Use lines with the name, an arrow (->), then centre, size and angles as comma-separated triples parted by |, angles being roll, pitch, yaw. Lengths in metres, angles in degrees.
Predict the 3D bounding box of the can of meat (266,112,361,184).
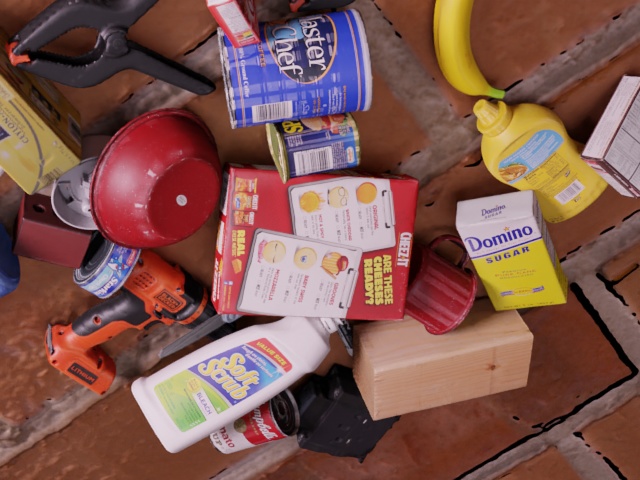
can of meat -> -0.008, -0.107, 1.119 | 0.084, 0.102, 0.057 | -11, 120, -7

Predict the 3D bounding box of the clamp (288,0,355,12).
clamp -> 0.034, -0.286, 1.031 | 0.171, 0.039, 0.120 | -27, 126, 9

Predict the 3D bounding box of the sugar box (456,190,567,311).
sugar box -> 0.231, 0.016, 1.272 | 0.093, 0.048, 0.176 | -9, 141, 22

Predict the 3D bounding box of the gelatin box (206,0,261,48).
gelatin box -> -0.083, -0.236, 0.995 | 0.030, 0.089, 0.073 | -14, 155, 11

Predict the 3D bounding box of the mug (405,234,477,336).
mug -> 0.135, 0.046, 1.282 | 0.081, 0.093, 0.117 | 32, 96, -25

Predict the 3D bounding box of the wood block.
wood block -> 0.151, 0.147, 1.343 | 0.206, 0.090, 0.091 | -10, 127, -12

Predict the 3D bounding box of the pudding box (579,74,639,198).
pudding box -> 0.354, -0.116, 1.203 | 0.090, 0.039, 0.113 | 34, 80, -30

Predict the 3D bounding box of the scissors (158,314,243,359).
scissors -> -0.101, 0.067, 1.245 | 0.201, 0.016, 0.096 | -17, 120, -27

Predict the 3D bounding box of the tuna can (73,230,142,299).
tuna can -> -0.234, 0.020, 1.176 | 0.033, 0.086, 0.086 | 34, 114, -30

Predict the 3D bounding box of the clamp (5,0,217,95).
clamp -> -0.194, -0.206, 1.024 | 0.209, 0.036, 0.165 | -9, 127, -24

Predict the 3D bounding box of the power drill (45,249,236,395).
power drill -> -0.215, 0.105, 1.266 | 0.188, 0.057, 0.184 | -37, 128, 13

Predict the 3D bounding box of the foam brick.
foam brick -> -0.291, -0.010, 1.162 | 0.078, 0.053, 0.051 | 14, 122, -23

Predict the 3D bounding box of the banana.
banana -> 0.150, -0.226, 1.108 | 0.069, 0.037, 0.198 | -22, 130, -12

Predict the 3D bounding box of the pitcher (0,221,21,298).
pitcher -> -0.450, 0.052, 1.120 | 0.243, 0.149, 0.145 | -25, 126, 3

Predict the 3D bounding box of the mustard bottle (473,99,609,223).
mustard bottle -> 0.240, -0.100, 1.207 | 0.191, 0.058, 0.096 | 34, 118, -32

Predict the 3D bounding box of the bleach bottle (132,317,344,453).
bleach bottle -> -0.090, 0.146, 1.258 | 0.251, 0.068, 0.102 | -32, 84, 3

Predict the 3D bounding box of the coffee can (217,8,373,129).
coffee can -> -0.026, -0.171, 1.066 | 0.140, 0.103, 0.103 | -9, 128, -6

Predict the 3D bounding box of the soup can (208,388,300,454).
soup can -> -0.086, 0.230, 1.366 | 0.102, 0.068, 0.068 | -20, 131, 25

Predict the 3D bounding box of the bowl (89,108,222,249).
bowl -> -0.157, -0.053, 1.111 | 0.161, 0.055, 0.162 | -25, 130, -33

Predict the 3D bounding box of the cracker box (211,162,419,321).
cracker box -> -0.008, 0.001, 1.192 | 0.213, 0.072, 0.164 | 3, 102, -15

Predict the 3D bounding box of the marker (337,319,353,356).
marker -> 0.024, 0.101, 1.338 | 0.020, 0.020, 0.121 | -24, 128, 6
